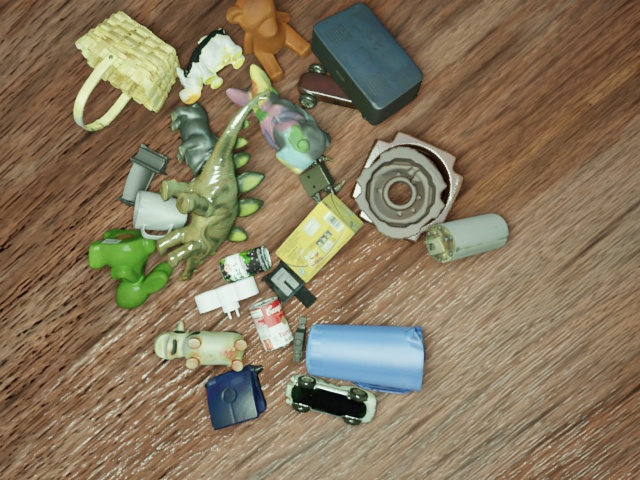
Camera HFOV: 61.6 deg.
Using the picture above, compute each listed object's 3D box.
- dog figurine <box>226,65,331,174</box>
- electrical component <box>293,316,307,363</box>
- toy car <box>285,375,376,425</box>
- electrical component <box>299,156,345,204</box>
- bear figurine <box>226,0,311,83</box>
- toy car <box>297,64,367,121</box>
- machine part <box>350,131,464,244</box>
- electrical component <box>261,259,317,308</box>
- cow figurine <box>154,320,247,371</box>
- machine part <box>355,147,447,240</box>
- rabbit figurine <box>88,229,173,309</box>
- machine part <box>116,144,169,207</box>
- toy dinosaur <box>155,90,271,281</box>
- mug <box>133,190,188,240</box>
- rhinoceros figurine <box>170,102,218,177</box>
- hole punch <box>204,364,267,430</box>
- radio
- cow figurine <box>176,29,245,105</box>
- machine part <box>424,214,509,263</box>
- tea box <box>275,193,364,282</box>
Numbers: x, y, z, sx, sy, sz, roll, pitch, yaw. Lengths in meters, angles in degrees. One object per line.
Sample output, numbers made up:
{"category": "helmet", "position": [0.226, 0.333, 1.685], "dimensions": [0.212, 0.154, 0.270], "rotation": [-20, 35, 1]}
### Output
{"category": "dog figurine", "position": [-0.089, -0.249, 1.096], "dimensions": [0.108, 0.192, 0.219], "rotation": [-43, 105, 12]}
{"category": "electrical component", "position": [-0.044, 0.215, 1.169], "dimensions": [0.021, 0.063, 0.094], "rotation": [8, 93, 4]}
{"category": "toy car", "position": [0.022, 0.348, 1.177], "dimensions": [0.202, 0.056, 0.073], "rotation": [13, 100, 5]}
{"category": "electrical component", "position": [0.003, -0.131, 1.159], "dimensions": [0.078, 0.045, 0.102], "rotation": [-36, 87, 33]}
{"category": "bear figurine", "position": [-0.100, -0.416, 1.072], "dimensions": [0.120, 0.196, 0.132], "rotation": [-40, 91, 2]}
{"category": "toy car", "position": [0.052, -0.308, 1.138], "dimensions": [0.202, 0.053, 0.089], "rotation": [13, 74, 2]}
{"category": "machine part", "position": [0.179, -0.110, 1.124], "dimensions": [0.201, 0.087, 0.201], "rotation": [24, 93, 2]}
{"category": "electrical component", "position": [-0.062, 0.102, 1.173], "dimensions": [0.075, 0.048, 0.119], "rotation": [-42, 88, 6]}
{"category": "cow figurine", "position": [-0.261, 0.228, 1.169], "dimensions": [0.195, 0.127, 0.085], "rotation": [4, 94, -10]}
{"category": "machine part", "position": [0.157, -0.091, 1.057], "dimensions": [0.179, 0.056, 0.179], "rotation": [0, 92, 4]}
{"category": "rabbit figurine", "position": [-0.406, 0.068, 1.180], "dimensions": [0.159, 0.121, 0.170], "rotation": [-2, 111, -3]}
{"category": "machine part", "position": [-0.393, -0.136, 1.188], "dimensions": [0.084, 0.039, 0.139], "rotation": [29, 93, -3]}
{"category": "toy dinosaur", "position": [-0.214, -0.085, 1.082], "dimensions": [0.105, 0.198, 0.470], "rotation": [47, 131, 28]}
{"category": "mug", "position": [-0.340, -0.051, 1.152], "dimensions": [0.107, 0.080, 0.110], "rotation": [5, 52, -25]}
{"category": "rhinoceros figurine", "position": [-0.254, -0.201, 1.153], "dimensions": [0.112, 0.073, 0.190], "rotation": [-19, 81, -21]}
{"category": "hole punch", "position": [-0.187, 0.345, 1.177], "dimensions": [0.142, 0.092, 0.115], "rotation": [-19, 88, 8]}
{"category": "radio", "position": [0.095, -0.360, 1.090], "dimensions": [0.131, 0.073, 0.229], "rotation": [-34, 79, -11]}
{"category": "cow figurine", "position": [-0.250, -0.372, 1.149], "dimensions": [0.167, 0.068, 0.098], "rotation": [-41, 84, 2]}
{"category": "machine part", "position": [0.299, -0.007, 1.083], "dimensions": [0.243, 0.079, 0.079], "rotation": [-12, 93, -33]}
{"category": "tea box", "position": [-0.002, -0.003, 1.121], "dimensions": [0.098, 0.068, 0.169], "rotation": [45, 122, 0]}
